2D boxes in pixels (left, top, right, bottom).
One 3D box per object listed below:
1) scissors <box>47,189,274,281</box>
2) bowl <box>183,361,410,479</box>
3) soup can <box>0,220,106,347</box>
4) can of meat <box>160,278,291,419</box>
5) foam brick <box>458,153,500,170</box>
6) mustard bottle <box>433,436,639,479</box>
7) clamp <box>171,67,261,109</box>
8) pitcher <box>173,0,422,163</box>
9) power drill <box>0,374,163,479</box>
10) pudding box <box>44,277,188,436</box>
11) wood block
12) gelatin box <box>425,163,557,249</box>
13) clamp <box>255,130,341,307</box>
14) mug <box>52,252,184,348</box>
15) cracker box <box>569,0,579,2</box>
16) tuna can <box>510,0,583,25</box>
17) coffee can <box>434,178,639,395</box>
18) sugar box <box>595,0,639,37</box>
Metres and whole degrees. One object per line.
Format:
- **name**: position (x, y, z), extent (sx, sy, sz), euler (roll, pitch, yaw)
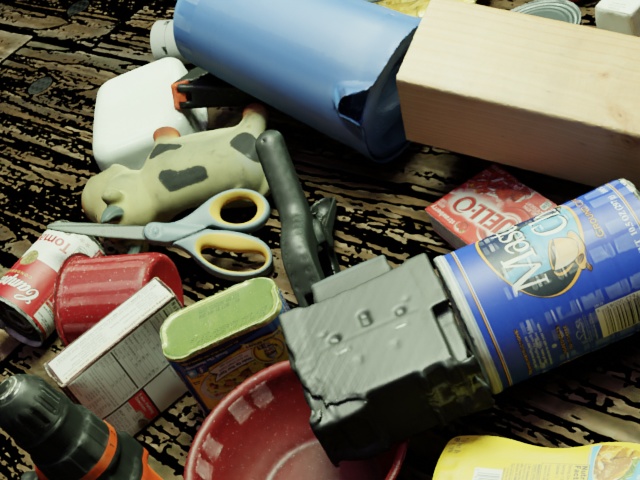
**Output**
- **scissors**: position (-0.132, -0.020, 0.950), extent (0.202, 0.016, 0.096), euler (18, 64, 7)
- **bowl**: position (-0.009, 0.156, 0.727), extent (0.162, 0.055, 0.162), euler (-16, 40, 13)
- **soup can**: position (-0.252, 0.039, 0.986), extent (0.069, 0.068, 0.102), euler (10, 50, 37)
- **can of meat**: position (-0.061, 0.085, 0.814), extent (0.102, 0.084, 0.057), euler (-25, 39, 3)
- **foam brick**: position (0.138, -0.105, 0.942), extent (0.051, 0.053, 0.078), euler (-35, 38, -10)
- **mustard bottle**: position (0.161, 0.164, 0.621), extent (0.192, 0.058, 0.096), euler (-4, 44, 26)
- **clamp**: position (-0.058, -0.180, 1.114), extent (0.209, 0.036, 0.165), euler (-15, 33, -14)
- **pitcher**: position (-0.009, -0.179, 0.999), extent (0.243, 0.149, 0.145), euler (27, 78, 25)
- **power drill**: position (-0.208, 0.171, 0.737), extent (0.188, 0.184, 0.057), euler (-18, 38, 25)
- **pudding box**: position (-0.146, 0.098, 0.842), extent (0.113, 0.090, 0.039), euler (-40, 41, -16)
- **wood block**: position (0.174, -0.113, 0.841), extent (0.206, 0.091, 0.090), euler (16, 66, 19)
- **gelatin box**: position (0.139, -0.017, 0.858), extent (0.073, 0.030, 0.089), euler (-34, 39, -9)
- **clamp**: position (-0.006, 0.001, 0.885), extent (0.039, 0.120, 0.171), euler (-25, 59, 23)
- **mug**: position (-0.164, 0.052, 0.918), extent (0.082, 0.093, 0.117), euler (-5, 8, 17)
- **cracker box**: position (0.286, -0.336, 1.101), extent (0.164, 0.072, 0.213), euler (-14, 40, 15)
- **tuna can**: position (0.208, -0.191, 1.012), extent (0.086, 0.033, 0.086), euler (-16, 40, 13)
- **coffee can**: position (0.162, 0.032, 0.733), extent (0.140, 0.102, 0.103), euler (-24, 39, 3)
- **sugar box**: position (0.314, -0.212, 0.930), extent (0.176, 0.093, 0.048), euler (-41, 39, -18)
